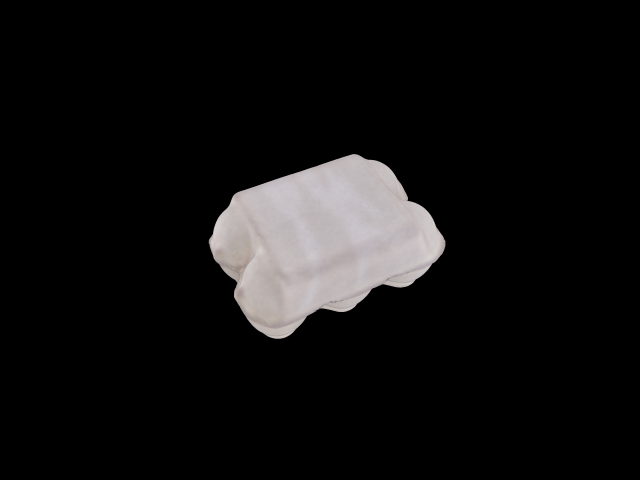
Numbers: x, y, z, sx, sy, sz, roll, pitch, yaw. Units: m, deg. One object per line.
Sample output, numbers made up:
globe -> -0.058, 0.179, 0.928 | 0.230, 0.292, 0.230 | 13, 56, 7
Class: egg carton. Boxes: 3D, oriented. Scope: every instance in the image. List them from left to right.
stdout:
egg carton -> 0.004, 0.001, 0.400 | 0.150, 0.069, 0.107 | -22, 52, -18
